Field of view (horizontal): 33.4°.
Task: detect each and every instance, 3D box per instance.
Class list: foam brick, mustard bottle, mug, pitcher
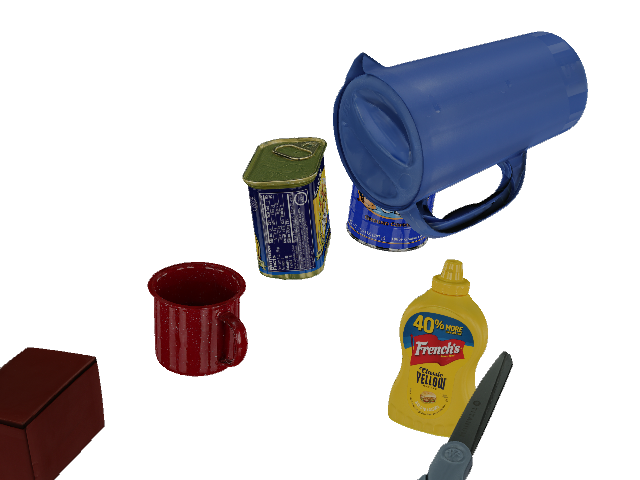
[{"bbox_3d":[-0.176,0.108,0.653,0.053,0.051,0.078,7,27,21],"label":"foam brick"},{"bbox_3d":[0.133,0.115,1.171,0.096,0.192,0.058,12,14,22],"label":"mustard bottle"},{"bbox_3d":[-0.111,0.081,1.026,0.117,0.081,0.093,25,33,37],"label":"mug"},{"bbox_3d":[0.146,-0.116,1.042,0.242,0.149,0.145,-21,44,-30],"label":"pitcher"}]

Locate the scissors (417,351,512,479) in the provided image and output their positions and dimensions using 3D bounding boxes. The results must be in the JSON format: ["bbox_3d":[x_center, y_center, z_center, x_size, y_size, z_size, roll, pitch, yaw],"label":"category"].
[{"bbox_3d":[0.082,0.130,0.562,0.096,0.016,0.201,26,44,33],"label":"scissors"}]

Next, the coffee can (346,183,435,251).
[{"bbox_3d":[0.090,-0.072,1.278,0.102,0.140,0.103,6,28,-3],"label":"coffee can"}]

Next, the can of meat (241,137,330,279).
[{"bbox_3d":[-0.023,-0.026,0.848,0.057,0.084,0.102,-3,24,8],"label":"can of meat"}]
